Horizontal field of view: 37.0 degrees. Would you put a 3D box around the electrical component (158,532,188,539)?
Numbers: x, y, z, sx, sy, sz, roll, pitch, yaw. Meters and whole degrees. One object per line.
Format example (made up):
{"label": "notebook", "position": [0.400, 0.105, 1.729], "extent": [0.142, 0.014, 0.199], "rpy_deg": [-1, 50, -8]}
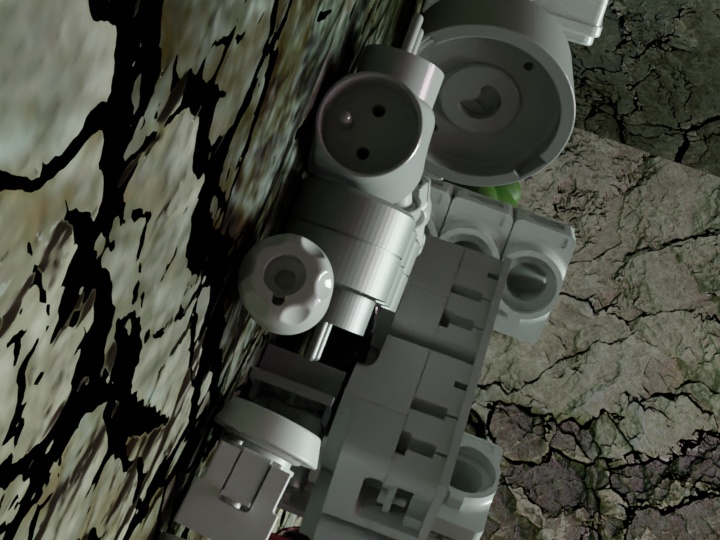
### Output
{"label": "electrical component", "position": [-0.043, 0.169, 0.471], "extent": [0.186, 0.105, 0.060], "rpy_deg": [96, 15, -70]}

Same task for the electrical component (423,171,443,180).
{"label": "electrical component", "position": [0.049, -0.106, 0.721], "extent": [0.079, 0.043, 0.077], "rpy_deg": [29, 81, -85]}

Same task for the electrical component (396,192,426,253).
{"label": "electrical component", "position": [0.024, -0.037, 0.728], "extent": [0.048, 0.048, 0.062], "rpy_deg": [-63, 164, -53]}

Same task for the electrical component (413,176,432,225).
{"label": "electrical component", "position": [0.033, -0.056, 0.782], "extent": [0.046, 0.040, 0.040], "rpy_deg": [94, 16, -54]}

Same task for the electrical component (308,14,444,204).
{"label": "electrical component", "position": [0.012, -0.071, 0.464], "extent": [0.077, 0.044, 0.079], "rpy_deg": [55, 55, -84]}

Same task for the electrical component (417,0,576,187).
{"label": "electrical component", "position": [0.071, -0.109, 0.619], "extent": [0.060, 0.108, 0.108], "rpy_deg": [-73, 179, -46]}

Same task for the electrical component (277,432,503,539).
{"label": "electrical component", "position": [0.019, 0.144, 0.774], "extent": [0.089, 0.150, 0.061], "rpy_deg": [-63, 173, -54]}

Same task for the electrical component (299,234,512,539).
{"label": "electrical component", "position": [0.025, 0.075, 0.589], "extent": [0.186, 0.060, 0.105], "rpy_deg": [-65, 173, -52]}

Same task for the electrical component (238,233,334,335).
{"label": "electrical component", "position": [-0.028, 0.008, 0.412], "extent": [0.061, 0.035, 0.035], "rpy_deg": [100, 11, -77]}

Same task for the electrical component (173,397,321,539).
{"label": "electrical component", "position": [-0.047, 0.087, 0.448], "extent": [0.055, 0.048, 0.066], "rpy_deg": [-64, 179, -14]}

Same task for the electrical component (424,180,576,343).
{"label": "electrical component", "position": [0.084, -0.012, 0.846], "extent": [0.061, 0.150, 0.089], "rpy_deg": [-56, 166, -74]}

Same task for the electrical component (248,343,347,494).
{"label": "electrical component", "position": [-0.037, 0.077, 0.539], "extent": [0.081, 0.042, 0.063], "rpy_deg": [91, 19, -73]}

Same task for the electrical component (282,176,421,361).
{"label": "electrical component", "position": [-0.010, 0.007, 0.496], "extent": [0.138, 0.052, 0.073], "rpy_deg": [48, 62, -83]}

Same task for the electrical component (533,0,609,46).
{"label": "electrical component", "position": [0.123, -0.206, 0.759], "extent": [0.108, 0.109, 0.056], "rpy_deg": [-58, 164, -67]}

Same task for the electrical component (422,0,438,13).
{"label": "electrical component", "position": [0.076, -0.174, 0.657], "extent": [0.053, 0.059, 0.095], "rpy_deg": [-63, 171, -54]}
